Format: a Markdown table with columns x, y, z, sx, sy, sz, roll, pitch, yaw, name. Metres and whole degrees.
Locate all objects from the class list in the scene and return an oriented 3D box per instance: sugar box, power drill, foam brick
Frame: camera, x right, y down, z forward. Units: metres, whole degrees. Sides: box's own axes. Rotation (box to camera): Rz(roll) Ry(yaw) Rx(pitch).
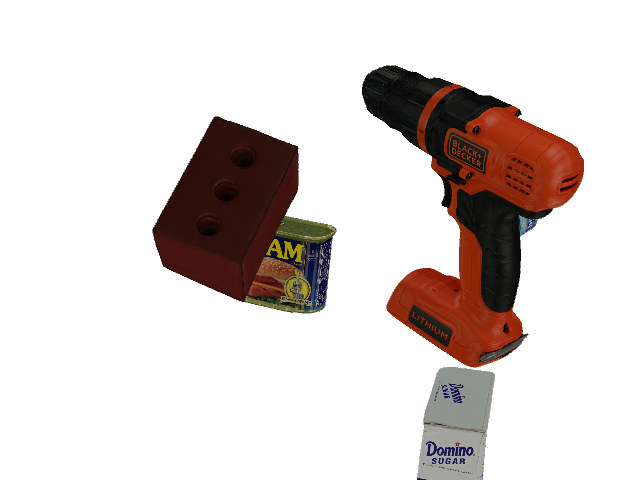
| x | y | z | sx | sy | sz | roll | pitch | yaw | name |
| --- | --- | --- | --- | --- | --- | --- | --- | --- | --- |
| 0.084 | 0.183 | 0.721 | 0.048 | 0.176 | 0.093 | 6 | 17 | 11 | sugar box |
| 0.092 | -0.018 | 0.758 | 0.057 | 0.188 | 0.185 | -22 | 40 | -33 | power drill |
| -0.050 | -0.017 | 0.586 | 0.053 | 0.078 | 0.051 | 21 | -22 | 8 | foam brick |

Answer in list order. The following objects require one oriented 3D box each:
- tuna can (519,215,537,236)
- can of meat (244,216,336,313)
| x | y | z | sx | sy | sz | roll | pitch | yaw | name |
| --- | --- | --- | --- | --- | --- | --- | --- | --- | --- |
| 0.204 | -0.040 | 1.216 | 0.033 | 0.086 | 0.086 | -33 | 15 | -24 | tuna can |
| -0.039 | 0.023 | 1.084 | 0.102 | 0.084 | 0.057 | 12 | 17 | 21 | can of meat |
